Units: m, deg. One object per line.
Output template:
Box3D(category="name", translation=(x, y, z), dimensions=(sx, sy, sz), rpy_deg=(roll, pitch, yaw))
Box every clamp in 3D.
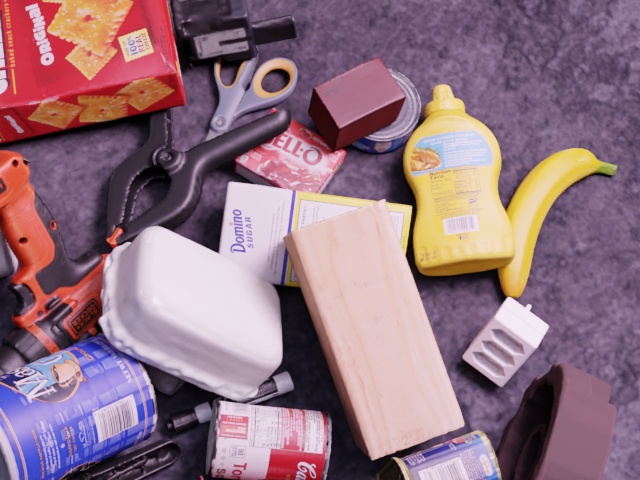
Box3D(category="clamp", translation=(-0.133, -0.074, 1.036), dimensions=(0.165, 0.036, 0.210), rpy_deg=(18, 69, 20))
Box3D(category="clamp", translation=(-0.198, 0.213, 0.916), dimensions=(0.171, 0.120, 0.039), rpy_deg=(-1, 109, 6))

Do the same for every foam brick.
Box3D(category="foam brick", translation=(0.035, -0.133, 1.046), dimensions=(0.078, 0.051, 0.053), rpy_deg=(-27, 74, -14))

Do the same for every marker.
Box3D(category="marker", translation=(-0.083, 0.150, 0.978), dimensions=(0.121, 0.020, 0.020), rpy_deg=(-19, 72, -13))

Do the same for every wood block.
Box3D(category="wood block", translation=(0.045, 0.078, 0.949), dimensions=(0.090, 0.091, 0.206), rpy_deg=(-19, 89, -6))

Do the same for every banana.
Box3D(category="banana", translation=(0.226, -0.031, 1.075), dimensions=(0.069, 0.037, 0.197), rpy_deg=(39, 70, 8))

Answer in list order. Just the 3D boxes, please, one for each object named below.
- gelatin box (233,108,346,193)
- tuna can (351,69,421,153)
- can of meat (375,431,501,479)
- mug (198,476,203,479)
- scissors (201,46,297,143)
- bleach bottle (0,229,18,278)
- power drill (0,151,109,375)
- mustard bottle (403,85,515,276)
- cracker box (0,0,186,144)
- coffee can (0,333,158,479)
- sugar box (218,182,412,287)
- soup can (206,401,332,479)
Box3D(category="gelatin box", translation=(-0.031, -0.079, 1.067), dimensions=(0.089, 0.030, 0.073), rpy_deg=(33, 69, 6))
Box3D(category="tuna can", translation=(0.059, -0.133, 1.097), dimensions=(0.086, 0.034, 0.086), rpy_deg=(2, 69, -6))
Box3D(category="can of meat", translation=(0.103, 0.211, 0.933), dimensions=(0.083, 0.102, 0.057), rpy_deg=(-16, 71, -15))
Box3D(category="mug", translation=(-0.064, 0.260, 0.900), dimensions=(0.081, 0.093, 0.117), rpy_deg=(4, 67, -11))
Box3D(category="scissors", translation=(-0.081, -0.120, 1.083), dimensions=(0.096, 0.016, 0.201), rpy_deg=(9, 68, 2))
Box3D(category="bleach bottle", translation=(-0.412, -0.001, 0.972), dimensions=(0.250, 0.068, 0.102), rpy_deg=(-8, 90, -4))
Box3D(category="power drill", translation=(-0.270, 0.032, 0.927), dimensions=(0.184, 0.057, 0.187), rpy_deg=(-46, 125, -28))
Box3D(category="mustard bottle", translation=(0.132, -0.064, 1.052), dimensions=(0.096, 0.058, 0.191), rpy_deg=(-8, 72, 8))
Box3D(category="cracker box", translation=(-0.251, -0.194, 1.044), dimensions=(0.213, 0.072, 0.164), rpy_deg=(-12, 66, -3))
Box3D(category="coffee can", translation=(-0.222, 0.149, 0.890), dimensions=(0.140, 0.103, 0.103), rpy_deg=(-22, 72, -40))
Box3D(category="sugar box", translation=(-0.007, 0.001, 1.018), dimensions=(0.176, 0.048, 0.093), rpy_deg=(8, 90, -2))
Box3D(category="soup can", translation=(-0.046, 0.180, 0.940), dimensions=(0.102, 0.069, 0.068), rpy_deg=(8, 68, -8))
